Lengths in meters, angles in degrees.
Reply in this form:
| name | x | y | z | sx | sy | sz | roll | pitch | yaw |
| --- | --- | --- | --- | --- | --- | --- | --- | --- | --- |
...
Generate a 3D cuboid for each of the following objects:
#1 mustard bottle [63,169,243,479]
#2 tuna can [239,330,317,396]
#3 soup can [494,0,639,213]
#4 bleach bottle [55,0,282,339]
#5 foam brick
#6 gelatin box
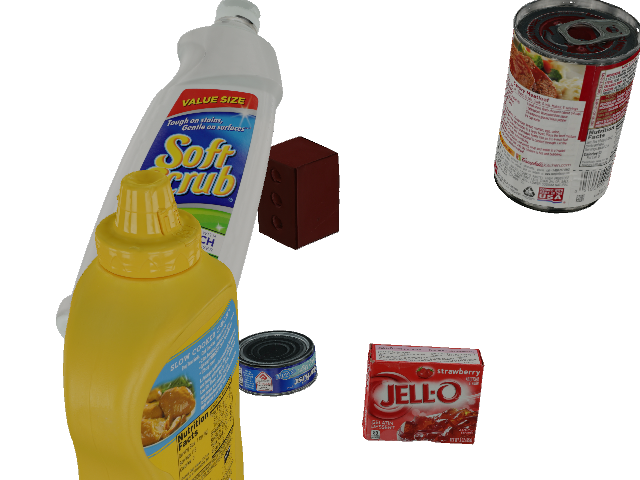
| name | x | y | z | sx | sy | sz | roll | pitch | yaw |
| --- | --- | --- | --- | --- | --- | --- | --- | --- | --- |
| mustard bottle | -0.068 | 0.061 | 0.447 | 0.058 | 0.192 | 0.096 | 14 | 30 | 21 |
| tuna can | -0.047 | 0.123 | 1.077 | 0.086 | 0.034 | 0.086 | -3 | 20 | 1 |
| soup can | 0.135 | -0.074 | 0.594 | 0.068 | 0.102 | 0.068 | 0 | 41 | 0 |
| bleach bottle | -0.087 | -0.048 | 0.688 | 0.102 | 0.250 | 0.068 | 13 | -23 | -5 |
| foam brick | -0.019 | -0.042 | 0.922 | 0.051 | 0.078 | 0.053 | -22 | 33 | -36 |
| gelatin box | 0.079 | 0.121 | 0.836 | 0.089 | 0.073 | 0.030 | 3 | 24 | -1 |
